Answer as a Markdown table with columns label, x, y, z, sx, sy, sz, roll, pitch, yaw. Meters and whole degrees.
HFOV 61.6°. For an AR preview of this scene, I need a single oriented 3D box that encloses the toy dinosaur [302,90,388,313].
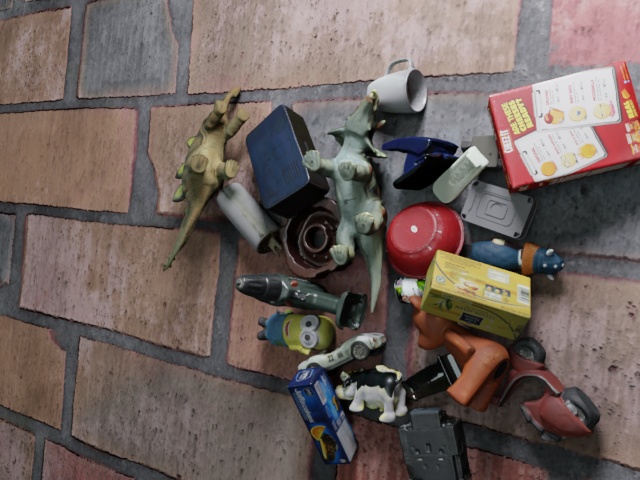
| label | x | y | z | sx | sy | sz | roll | pitch | yaw |
| --- | --- | --- | --- | --- | --- | --- | --- | --- | --- |
| toy dinosaur | 0.080 | -0.076 | 1.053 | 0.131 | 0.192 | 0.404 | -5 | 99 | 33 |

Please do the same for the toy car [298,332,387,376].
| label | x | y | z | sx | sy | sz | roll | pitch | yaw |
| --- | --- | --- | --- | --- | --- | --- | --- | --- | --- |
| toy car | 0.046 | 0.237 | 1.099 | 0.202 | 0.073 | 0.056 | -32 | 73 | 25 |

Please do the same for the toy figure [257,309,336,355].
| label | x | y | z | sx | sy | sz | roll | pitch | yaw |
| --- | --- | --- | --- | --- | --- | --- | --- | --- | --- |
| toy figure | -0.050 | 0.192 | 1.157 | 0.180 | 0.089 | 0.082 | -5 | 98 | 38 |

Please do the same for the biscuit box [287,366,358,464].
| label | x | y | z | sx | sy | sz | roll | pitch | yaw |
| --- | --- | --- | --- | --- | --- | --- | --- | --- | --- |
| biscuit box | 0.008 | 0.352 | 1.078 | 0.063 | 0.059 | 0.202 | -15 | 107 | 29 |

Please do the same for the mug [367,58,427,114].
| label | x | y | z | sx | sy | sz | roll | pitch | yaw |
| --- | --- | --- | --- | --- | --- | --- | --- | --- | --- |
| mug | 0.146 | -0.302 | 1.066 | 0.107 | 0.081 | 0.109 | 1 | 93 | 39 |

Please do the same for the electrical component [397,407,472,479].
| label | x | y | z | sx | sy | sz | roll | pitch | yaw |
| --- | --- | --- | --- | --- | --- | --- | --- | --- | --- |
| electrical component | 0.212 | 0.383 | 1.007 | 0.115 | 0.058 | 0.134 | -15 | 80 | 27 |

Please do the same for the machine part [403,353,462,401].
| label | x | y | z | sx | sy | sz | roll | pitch | yaw |
| --- | --- | --- | --- | --- | --- | --- | --- | --- | --- |
| machine part | 0.219 | 0.265 | 1.019 | 0.139 | 0.039 | 0.084 | -28 | 79 | 24 |

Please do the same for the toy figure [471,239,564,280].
| label | x | y | z | sx | sy | sz | roll | pitch | yaw |
| --- | --- | --- | --- | --- | --- | --- | --- | --- | --- |
| toy figure | 0.346 | 0.030 | 0.945 | 0.155 | 0.064 | 0.058 | 5 | 52 | 26 |

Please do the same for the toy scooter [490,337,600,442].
| label | x | y | z | sx | sy | sz | roll | pitch | yaw |
| --- | --- | --- | --- | --- | --- | --- | --- | --- | --- |
| toy scooter | 0.366 | 0.269 | 0.913 | 0.135 | 0.075 | 0.184 | -47 | 63 | 19 |

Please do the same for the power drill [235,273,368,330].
| label | x | y | z | sx | sy | sz | roll | pitch | yaw |
| --- | --- | --- | --- | --- | --- | --- | --- | --- | --- |
| power drill | -0.026 | 0.117 | 1.052 | 0.208 | 0.232 | 0.086 | 6 | 83 | 33 |

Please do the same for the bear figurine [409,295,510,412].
| label | x | y | z | sx | sy | sz | roll | pitch | yaw |
| --- | --- | --- | --- | --- | --- | --- | --- | --- | --- |
| bear figurine | 0.226 | 0.190 | 0.949 | 0.196 | 0.120 | 0.132 | 31 | 89 | 38 |

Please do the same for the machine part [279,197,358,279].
| label | x | y | z | sx | sy | sz | roll | pitch | yaw |
| --- | --- | --- | --- | --- | --- | --- | --- | --- | --- |
| machine part | -0.002 | -0.003 | 1.151 | 0.180 | 0.056 | 0.179 | -2 | 85 | 30 |

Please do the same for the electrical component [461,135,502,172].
| label | x | y | z | sx | sy | sz | roll | pitch | yaw |
| --- | --- | --- | --- | --- | --- | --- | --- | --- | --- |
| electrical component | 0.309 | -0.161 | 0.979 | 0.102 | 0.045 | 0.078 | -3 | 78 | 31 |

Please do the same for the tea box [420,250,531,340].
| label | x | y | z | sx | sy | sz | roll | pitch | yaw |
| --- | --- | --- | --- | --- | --- | --- | --- | --- | --- |
| tea box | 0.267 | 0.093 | 0.924 | 0.170 | 0.098 | 0.068 | 18 | 135 | 7 |

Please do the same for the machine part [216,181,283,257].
| label | x | y | z | sx | sy | sz | roll | pitch | yaw |
| --- | --- | --- | --- | --- | --- | --- | --- | --- | --- |
| machine part | -0.163 | -0.051 | 1.234 | 0.243 | 0.079 | 0.079 | 46 | 109 | 23 |

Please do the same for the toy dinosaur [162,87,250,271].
| label | x | y | z | sx | sy | sz | roll | pitch | yaw |
| --- | --- | --- | --- | --- | --- | --- | --- | --- | --- |
| toy dinosaur | -0.267 | -0.156 | 1.238 | 0.199 | 0.105 | 0.471 | -20 | 49 | 58 |

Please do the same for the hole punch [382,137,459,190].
| label | x | y | z | sx | sy | sz | roll | pitch | yaw |
| --- | --- | --- | --- | --- | --- | --- | --- | --- | --- |
| hole punch | 0.192 | -0.158 | 1.007 | 0.116 | 0.142 | 0.092 | -30 | 69 | 38 |

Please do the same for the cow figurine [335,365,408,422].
| label | x | y | z | sx | sy | sz | roll | pitch | yaw |
| --- | --- | --- | --- | --- | --- | --- | --- | --- | --- |
| cow figurine | 0.093 | 0.287 | 1.056 | 0.168 | 0.068 | 0.098 | 3 | 95 | 47 |

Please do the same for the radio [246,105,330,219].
| label | x | y | z | sx | sy | sz | roll | pitch | yaw |
| --- | --- | --- | --- | --- | --- | --- | --- | --- | --- |
| radio | -0.076 | -0.167 | 1.161 | 0.131 | 0.073 | 0.230 | -35 | 55 | 24 |
